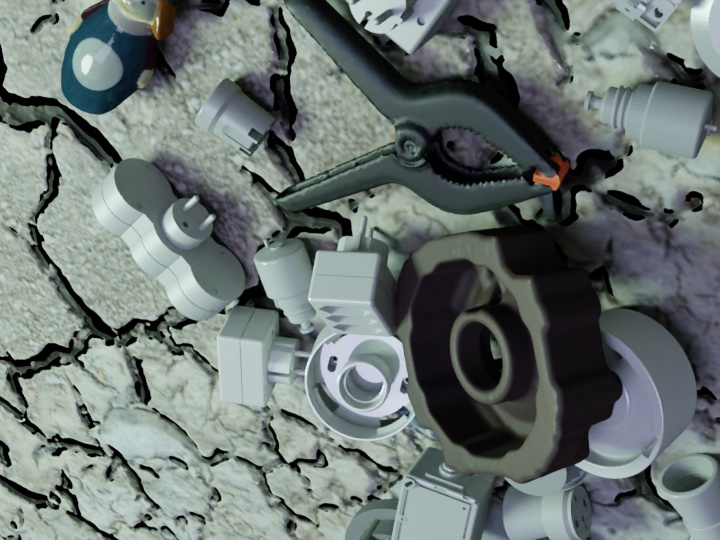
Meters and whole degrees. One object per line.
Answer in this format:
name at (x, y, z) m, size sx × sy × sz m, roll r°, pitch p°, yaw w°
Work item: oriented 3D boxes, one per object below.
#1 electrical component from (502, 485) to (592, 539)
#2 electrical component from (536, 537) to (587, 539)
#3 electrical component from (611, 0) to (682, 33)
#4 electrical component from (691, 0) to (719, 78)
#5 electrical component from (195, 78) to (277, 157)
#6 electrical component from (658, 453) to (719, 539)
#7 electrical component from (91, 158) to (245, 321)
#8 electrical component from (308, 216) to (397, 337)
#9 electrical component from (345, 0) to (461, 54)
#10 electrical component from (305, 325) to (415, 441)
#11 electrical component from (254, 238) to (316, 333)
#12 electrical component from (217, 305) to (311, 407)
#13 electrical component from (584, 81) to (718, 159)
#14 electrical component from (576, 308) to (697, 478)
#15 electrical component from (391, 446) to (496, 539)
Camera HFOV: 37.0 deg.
electrical component at (0.143, 0.185, 0.820) m, size 0.055 × 0.045 × 0.045 m, roll -10°, pitch 113°, yaw 32°
electrical component at (0.159, 0.249, 0.839) m, size 0.096 × 0.061 × 0.061 m, roll 40°, pitch 129°, yaw 1°
electrical component at (0.166, -0.168, 0.580) m, size 0.042 × 0.063 × 0.081 m, roll 36°, pitch 129°, yaw 3°
electrical component at (0.222, -0.139, 0.574) m, size 0.080 × 0.051 × 0.080 m, roll 13°, pitch 124°, yaw 21°
electrical component at (-0.088, -0.108, 0.770) m, size 0.046 × 0.040 × 0.040 m, roll 36°, pitch 129°, yaw -3°
electrical component at (0.243, 0.168, 0.758) m, size 0.044 × 0.044 × 0.065 m, roll -16°, pitch 115°, yaw 35°
electrical component at (-0.139, -0.031, 0.836) m, size 0.138 × 0.052 × 0.074 m, roll 49°, pitch 129°, yaw -6°
electrical component at (0.000, 0.000, 0.766) m, size 0.047 × 0.076 × 0.065 m, roll 3°, pitch 157°, yaw 17°
electrical component at (0.018, -0.167, 0.652) m, size 0.066 × 0.076 × 0.047 m, roll 40°, pitch 129°, yaw 1°
electrical component at (0.007, 0.080, 0.822) m, size 0.099 × 0.064 × 0.099 m, roll 2°, pitch 103°, yaw 10°
electrical component at (-0.052, 0.012, 0.823) m, size 0.040 × 0.040 × 0.078 m, roll -5°, pitch 116°, yaw 31°
electrical component at (-0.071, 0.072, 0.866) m, size 0.077 × 0.047 × 0.065 m, roll 7°, pitch 122°, yaw 9°
electrical component at (0.173, -0.092, 0.637) m, size 0.078 × 0.040 × 0.040 m, roll 16°, pitch 125°, yaw 19°
electrical component at (0.173, 0.078, 0.721) m, size 0.108 × 0.060 × 0.108 m, roll 23°, pitch 123°, yaw 42°
electrical component at (0.067, 0.185, 0.845) m, size 0.062 × 0.061 × 0.096 m, roll 17°, pitch 115°, yaw 18°
